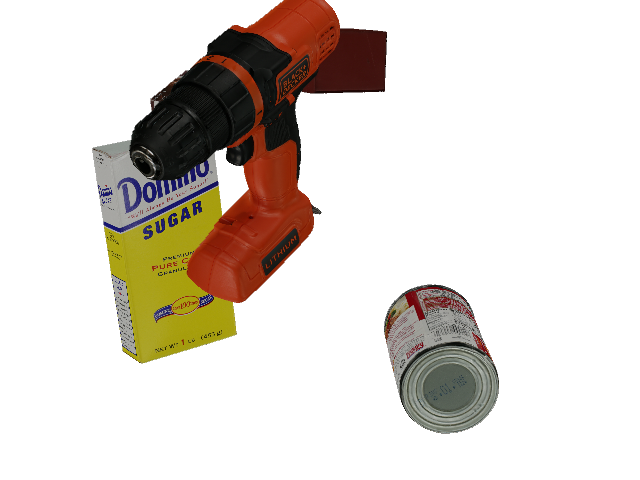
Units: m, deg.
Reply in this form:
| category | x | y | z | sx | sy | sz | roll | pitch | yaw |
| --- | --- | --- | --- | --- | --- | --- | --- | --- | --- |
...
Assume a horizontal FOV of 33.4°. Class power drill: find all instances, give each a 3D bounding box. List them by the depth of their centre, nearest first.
| category | x | y | z | sx | sy | sz | roll | pitch | yaw |
| --- | --- | --- | --- | --- | --- | --- | --- | --- | --- |
| power drill | -0.053 | -0.047 | 0.698 | 0.057 | 0.188 | 0.184 | 29 | 51 | 20 |

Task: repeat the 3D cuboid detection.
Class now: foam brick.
| category | x | y | z | sx | sy | sz | roll | pitch | yaw |
| --- | --- | --- | --- | --- | --- | --- | --- | --- | --- |
| foam brick | 0.010 | -0.150 | 0.890 | 0.078 | 0.051 | 0.053 | -7 | 16 | -36 |

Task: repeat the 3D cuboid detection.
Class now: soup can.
| category | x | y | z | sx | sy | sz | roll | pitch | yaw |
| --- | --- | --- | --- | --- | --- | --- | --- | --- | --- |
| soup can | 0.083 | 0.080 | 0.744 | 0.068 | 0.068 | 0.102 | 0 | 20 | -2 |

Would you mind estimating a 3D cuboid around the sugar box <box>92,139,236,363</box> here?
| category | x | y | z | sx | sy | sz | roll | pitch | yaw |
| --- | --- | --- | --- | --- | --- | --- | --- | --- | --- |
| sugar box | -0.126 | 0.003 | 0.877 | 0.093 | 0.176 | 0.048 | -16 | 21 | -30 |

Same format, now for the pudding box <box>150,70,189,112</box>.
| category | x | y | z | sx | sy | sz | roll | pitch | yaw |
| --- | --- | --- | --- | --- | --- | --- | --- | --- | --- |
| pudding box | -0.136 | -0.161 | 1.248 | 0.090 | 0.039 | 0.113 | 10 | 31 | 13 |
